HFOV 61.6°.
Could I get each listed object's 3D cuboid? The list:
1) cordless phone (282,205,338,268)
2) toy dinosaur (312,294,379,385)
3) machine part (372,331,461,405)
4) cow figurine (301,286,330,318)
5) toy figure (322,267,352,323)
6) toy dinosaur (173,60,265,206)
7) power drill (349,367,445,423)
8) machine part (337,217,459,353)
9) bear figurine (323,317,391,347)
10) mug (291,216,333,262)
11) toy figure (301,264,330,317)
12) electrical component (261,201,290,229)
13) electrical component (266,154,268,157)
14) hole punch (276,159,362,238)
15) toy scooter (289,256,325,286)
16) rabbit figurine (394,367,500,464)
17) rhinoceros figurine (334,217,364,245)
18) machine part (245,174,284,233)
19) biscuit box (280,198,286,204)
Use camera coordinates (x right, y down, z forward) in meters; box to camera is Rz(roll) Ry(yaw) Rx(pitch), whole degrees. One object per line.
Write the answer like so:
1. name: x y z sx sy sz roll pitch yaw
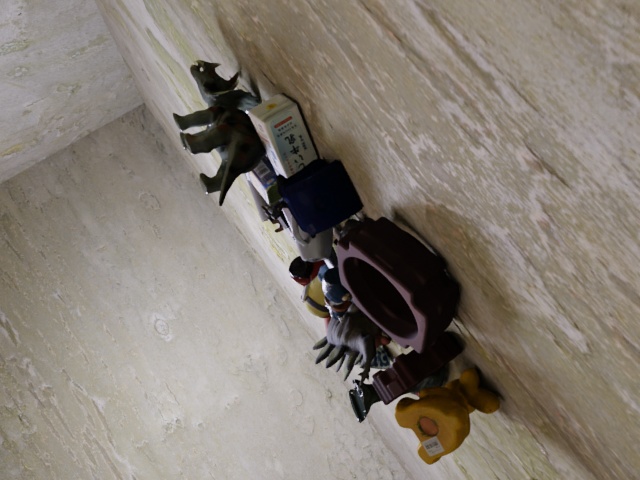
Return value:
1. cordless phone: -0.002 -0.004 1.152 0.184 0.089 0.146 -120 7 -48
2. toy dinosaur: 0.074 0.208 1.194 0.105 0.198 0.471 31 175 -4
3. machine part: 0.175 0.233 0.986 0.056 0.179 0.179 56 169 19
4. cow figurine: -0.001 0.126 1.496 0.127 0.085 0.195 -49 45 46
5. toy figure: 0.037 0.115 1.112 0.154 0.058 0.064 80 176 -53
6. toy dinosaur: -0.177 -0.207 1.078 0.405 0.192 0.131 58 165 37
7. power drill: 0.170 0.325 1.156 0.231 0.207 0.086 95 163 -56
8. machine part: 0.125 0.072 0.887 0.201 0.087 0.201 40 156 29
9. bear figurine: 0.097 0.237 1.460 0.196 0.120 0.132 -31 54 55
10. mug: -0.016 -0.013 1.056 0.109 0.081 0.107 8 -107 -63
11. toy figure: 0.024 0.105 1.247 0.082 0.180 0.089 2 -130 -47
12. electrical component: -0.099 -0.059 1.277 0.078 0.045 0.102 59 168 -11
13. electrical component: -0.078 -0.168 1.189 0.119 0.048 0.074 44 163 42
14. hole punch: 0.002 -0.078 0.979 0.092 0.116 0.142 18 142 58
15. toy scooter: 0.017 0.095 1.377 0.184 0.075 0.135 1 155 32
16. rabbit figurine: 0.240 0.297 0.981 0.122 0.173 0.162 51 123 18
17. rhinoceros figurine: 0.078 0.025 1.059 0.190 0.073 0.112 75 168 -63
18. machine part: -0.139 -0.137 1.359 0.079 0.079 0.243 170 79 -77
19. biscuit box: -0.088 -0.137 1.280 0.202 0.059 0.063 54 169 5
